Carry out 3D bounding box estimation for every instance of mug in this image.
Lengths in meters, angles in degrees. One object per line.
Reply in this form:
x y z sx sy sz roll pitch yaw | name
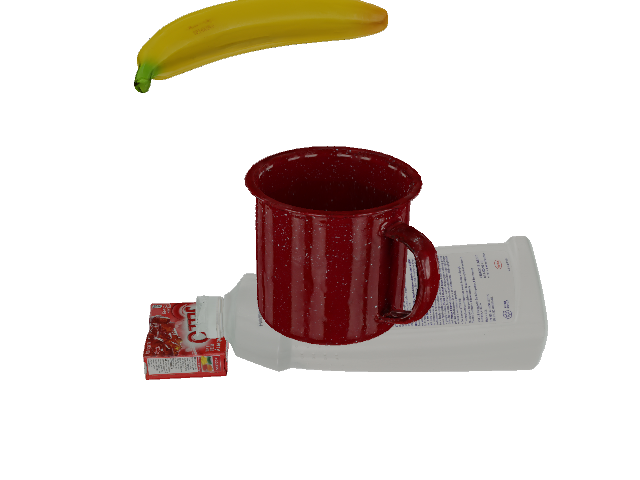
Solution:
0.015 0.007 0.570 0.117 0.081 0.093 22 33 36 | mug

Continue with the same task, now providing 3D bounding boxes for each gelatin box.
-0.121 0.089 0.974 0.073 0.030 0.089 -2 29 -2 | gelatin box

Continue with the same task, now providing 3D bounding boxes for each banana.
-0.050 -0.144 0.759 0.197 0.037 0.070 -20 52 -21 | banana

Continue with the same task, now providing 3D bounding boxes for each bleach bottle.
0.034 0.049 0.791 0.250 0.102 0.068 0 -41 -3 | bleach bottle
